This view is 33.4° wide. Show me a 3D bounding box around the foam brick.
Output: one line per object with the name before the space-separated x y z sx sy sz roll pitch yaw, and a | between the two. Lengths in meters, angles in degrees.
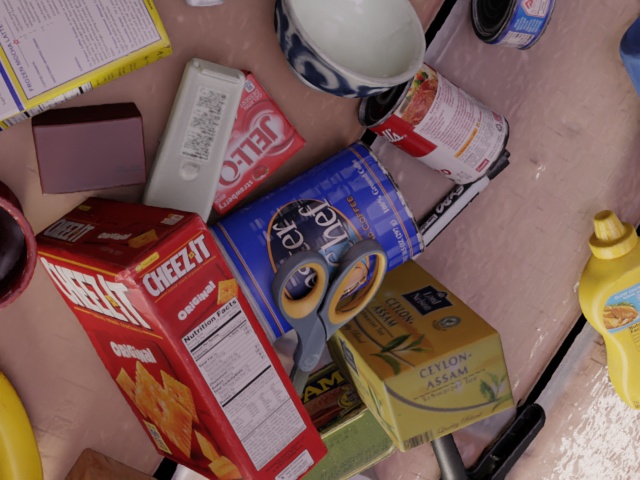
foam brick | -0.168 -0.067 0.777 0.078 0.051 0.053 -7 111 -15

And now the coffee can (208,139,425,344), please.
coffee can | -0.005 0.001 0.822 0.140 0.103 0.103 -31 114 -6

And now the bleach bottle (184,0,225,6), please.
bleach bottle | -0.097 -0.286 0.722 0.102 0.068 0.251 -8 112 -14

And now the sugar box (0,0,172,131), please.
sugar box | -0.200 -0.137 0.735 0.176 0.048 0.093 -25 92 -5

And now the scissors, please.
scissors | -0.021 0.078 0.791 0.096 0.016 0.202 15 118 -39

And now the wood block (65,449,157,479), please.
wood block | -0.152 0.258 0.805 0.090 0.206 0.090 30 97 -24

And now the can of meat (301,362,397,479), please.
can of meat | 0.007 0.157 0.888 0.102 0.084 0.057 -29 115 -6

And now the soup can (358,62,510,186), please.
soup can | 0.090 -0.095 0.840 0.102 0.068 0.068 29 97 -24

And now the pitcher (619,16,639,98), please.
pitcher | 0.360 -0.096 0.894 0.242 0.145 0.149 54 52 -22

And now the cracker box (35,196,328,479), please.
cracker box | -0.106 0.079 0.778 0.072 0.164 0.213 -40 118 -27

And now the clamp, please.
clamp | 0.130 0.221 0.973 0.120 0.039 0.171 13 104 -20

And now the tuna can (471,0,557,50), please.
tuna can | 0.148 -0.191 0.817 0.033 0.086 0.086 5 106 -17

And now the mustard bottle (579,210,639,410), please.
mustard bottle | 0.285 0.056 0.957 0.096 0.058 0.191 -28 114 0

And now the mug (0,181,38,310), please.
mug | -0.249 0.009 0.760 0.093 0.081 0.117 -11 110 -14

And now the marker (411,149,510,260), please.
marker | 0.114 -0.032 0.895 0.121 0.020 0.020 -45 115 1

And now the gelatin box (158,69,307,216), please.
gelatin box | -0.066 -0.075 0.818 0.089 0.030 0.073 -40 115 -1

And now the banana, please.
banana | -0.250 0.154 0.820 0.037 0.069 0.198 0 123 29
